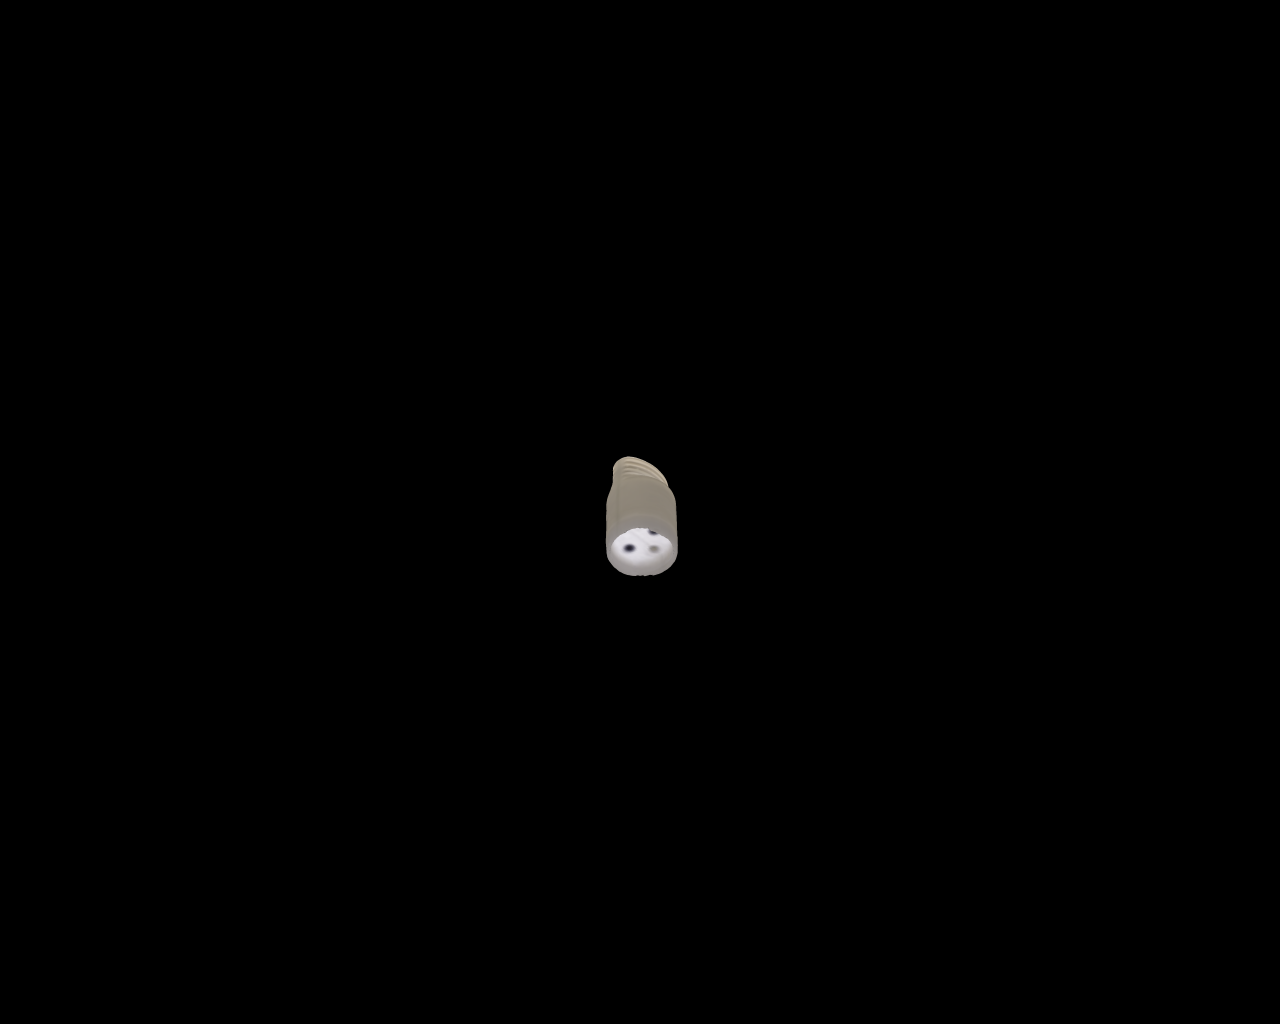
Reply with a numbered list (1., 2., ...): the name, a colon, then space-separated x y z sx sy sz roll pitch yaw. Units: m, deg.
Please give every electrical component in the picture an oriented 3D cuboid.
1. electrical component: 0.001 -0.003 0.650 0.043 0.043 0.081 0 44 0
